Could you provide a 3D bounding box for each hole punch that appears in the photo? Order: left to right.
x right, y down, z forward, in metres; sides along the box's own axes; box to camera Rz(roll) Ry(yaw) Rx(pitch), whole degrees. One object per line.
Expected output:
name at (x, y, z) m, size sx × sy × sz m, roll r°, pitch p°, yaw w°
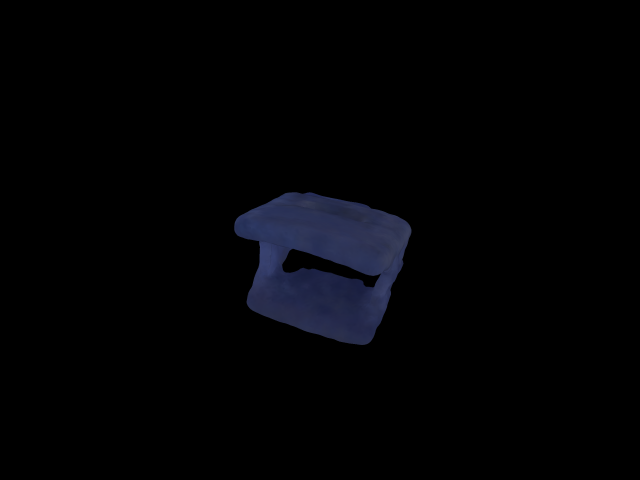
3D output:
hole punch at (0.004, 0.001, 0.400) m, size 0.108 × 0.091 × 0.101 m, roll 15°, pitch 46°, yaw 15°
